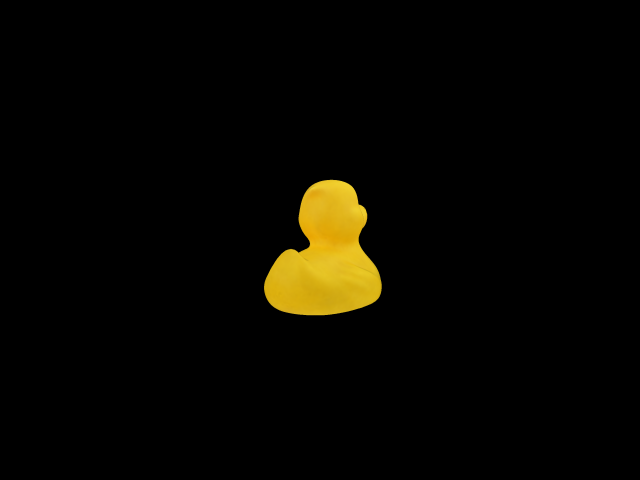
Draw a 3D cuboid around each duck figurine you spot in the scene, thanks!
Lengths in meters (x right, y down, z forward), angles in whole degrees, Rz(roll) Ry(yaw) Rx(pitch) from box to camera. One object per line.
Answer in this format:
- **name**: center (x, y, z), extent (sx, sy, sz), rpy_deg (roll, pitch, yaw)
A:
- **duck figurine**: center (0.004, 0.001, 0.400), extent (0.077, 0.086, 0.105), rpy_deg (6, 11, 32)
